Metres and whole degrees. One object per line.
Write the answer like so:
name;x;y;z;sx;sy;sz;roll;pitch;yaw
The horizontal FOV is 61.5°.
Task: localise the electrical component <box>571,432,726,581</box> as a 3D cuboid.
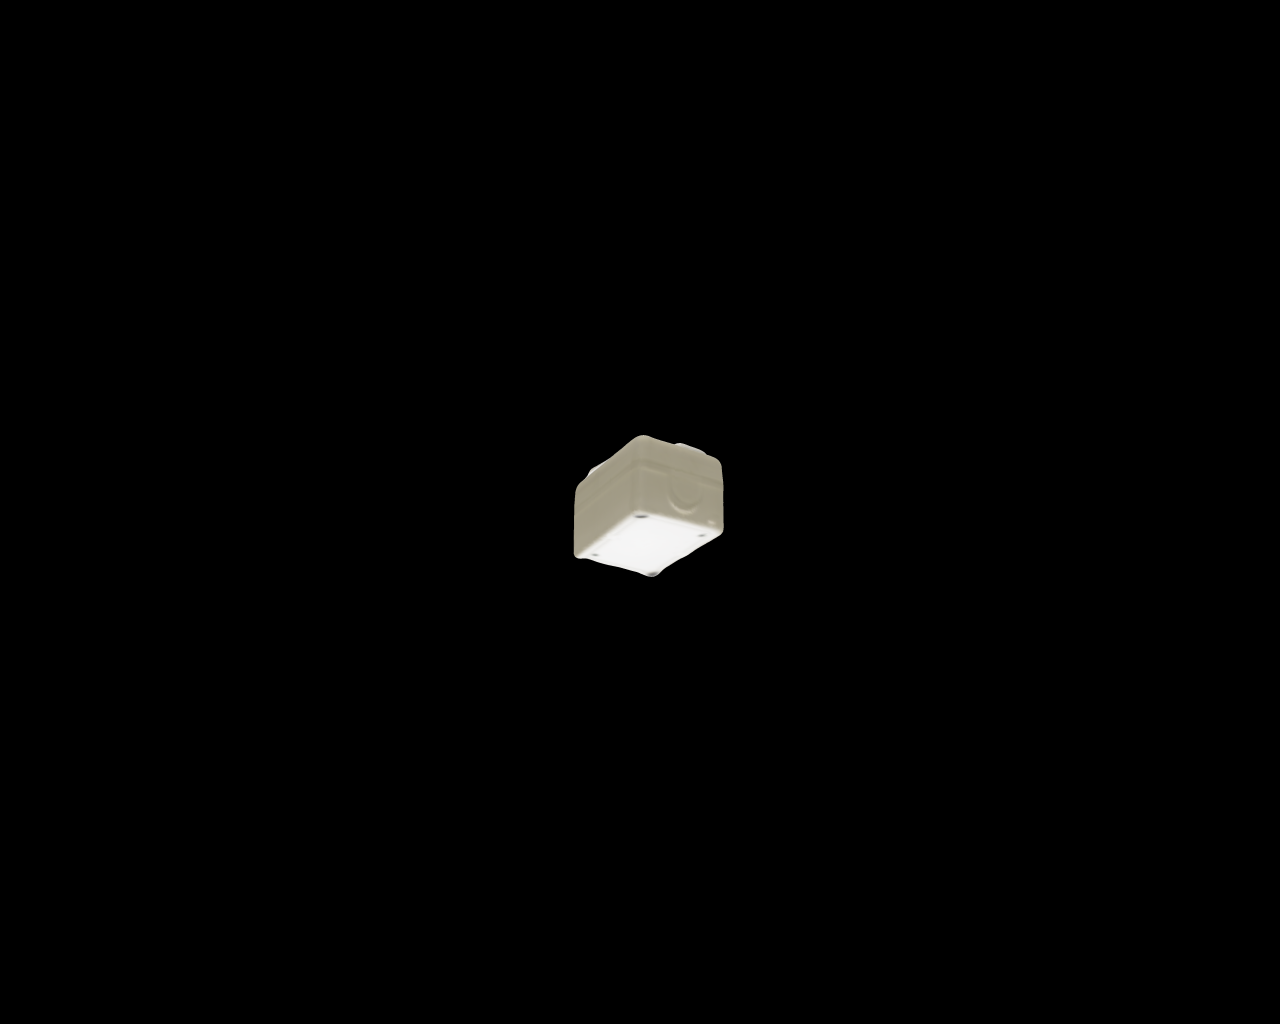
electrical component;0.001;-0.003;0.650;0.062;0.061;0.096;16;-31;-28
